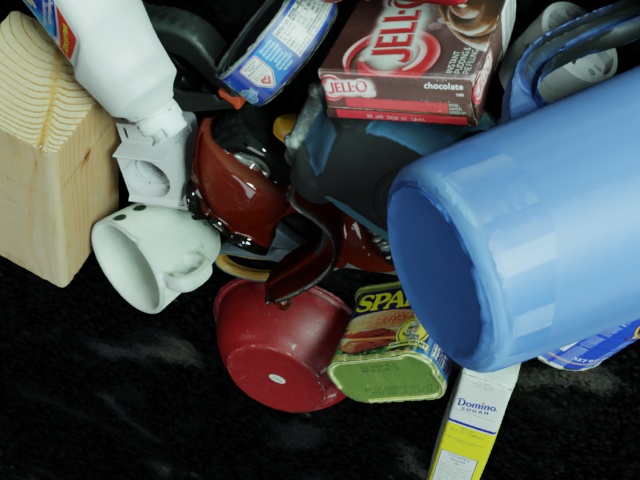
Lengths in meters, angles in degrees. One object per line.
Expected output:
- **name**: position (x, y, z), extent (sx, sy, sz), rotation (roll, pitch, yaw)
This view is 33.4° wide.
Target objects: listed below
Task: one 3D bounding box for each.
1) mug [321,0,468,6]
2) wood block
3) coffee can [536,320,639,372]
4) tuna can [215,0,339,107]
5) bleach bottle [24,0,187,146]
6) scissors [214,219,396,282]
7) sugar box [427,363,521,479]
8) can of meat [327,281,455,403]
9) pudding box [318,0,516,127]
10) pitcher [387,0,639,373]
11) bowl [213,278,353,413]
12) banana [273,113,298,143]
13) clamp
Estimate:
- **mug**: position (0.050, -0.169, 0.584), extent (0.082, 0.093, 0.117), rotation (13, 178, 26)
- **wood block**: position (-0.210, -0.060, 0.808), extent (0.090, 0.090, 0.206), rotation (27, 150, 4)
- **coffee can**: position (0.194, 0.012, 0.692), extent (0.102, 0.102, 0.141), rotation (33, 140, -9)
- **tuna can**: position (-0.027, -0.126, 0.672), extent (0.033, 0.086, 0.086), rotation (37, 139, -17)
- **bleach bottle**: position (-0.159, -0.170, 0.660), extent (0.250, 0.068, 0.103), rotation (58, 157, -17)
- **scissors**: position (-0.006, 0.001, 0.853), extent (0.202, 0.016, 0.096), rotation (-3, 132, 30)
- **sugar box**: position (0.129, 0.128, 0.859), extent (0.048, 0.093, 0.176), rotation (19, 140, 7)
- **can of meat**: position (0.064, 0.081, 0.850), extent (0.102, 0.083, 0.057), rotation (-11, 128, 36)
- **pudding box**: position (0.060, -0.113, 0.618), extent (0.090, 0.113, 0.039), rotation (7, 133, 20)
- **pitcher**: position (0.156, -0.033, 0.544), extent (0.149, 0.242, 0.145), rotation (35, 141, 62)
- **bowl**: position (-0.030, 0.104, 0.947), extent (0.162, 0.055, 0.162), rotation (14, 139, 13)
- **banana**: position (0.056, -0.032, 0.745), extent (0.198, 0.069, 0.037), rotation (40, 120, -1)
- **clamp**: position (-0.124, -0.145, 0.741), extent (0.171, 0.039, 0.120), rotation (19, 145, 12)
